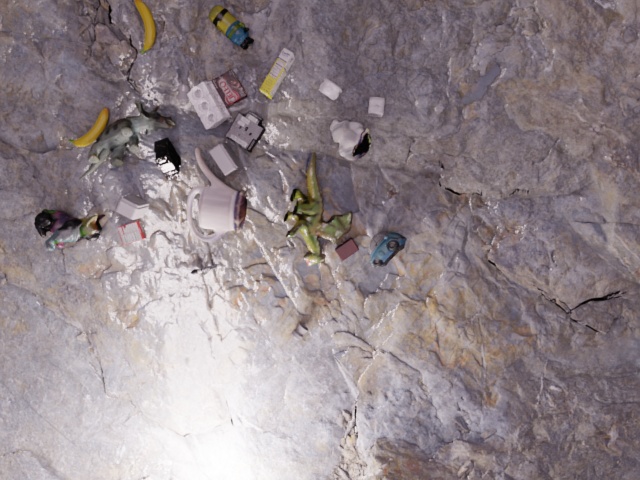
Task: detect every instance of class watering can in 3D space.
[{"bbox_3d":[-0.378,-0.158,1.897,0.224,0.105,0.344,6,102,1],"label":"watering can"}]

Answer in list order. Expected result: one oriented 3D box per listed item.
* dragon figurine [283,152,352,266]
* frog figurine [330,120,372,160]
[{"bbox_3d":[0.006,-0.096,1.912,0.242,0.123,0.408,18,97,-16],"label":"dragon figurine"},{"bbox_3d":[0.105,-0.370,1.888,0.161,0.122,0.136,30,106,36],"label":"frog figurine"}]
